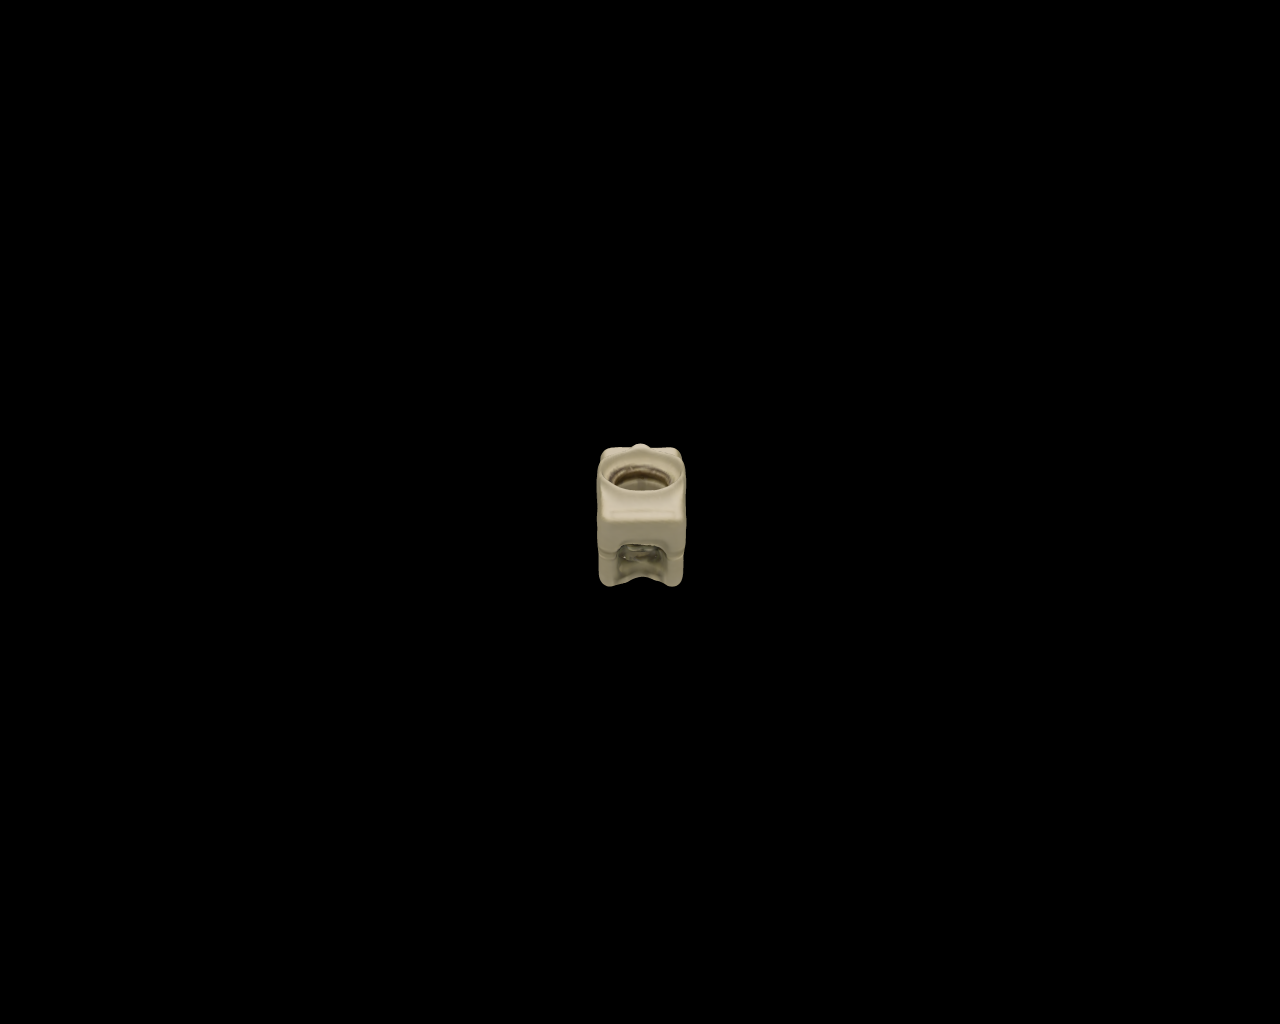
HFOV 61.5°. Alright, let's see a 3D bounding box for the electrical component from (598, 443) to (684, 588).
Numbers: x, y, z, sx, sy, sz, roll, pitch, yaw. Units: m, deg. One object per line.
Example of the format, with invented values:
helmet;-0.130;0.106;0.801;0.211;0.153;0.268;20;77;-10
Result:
electrical component;0.001;-0.003;0.650;0.050;0.055;0.090;0;32;0
